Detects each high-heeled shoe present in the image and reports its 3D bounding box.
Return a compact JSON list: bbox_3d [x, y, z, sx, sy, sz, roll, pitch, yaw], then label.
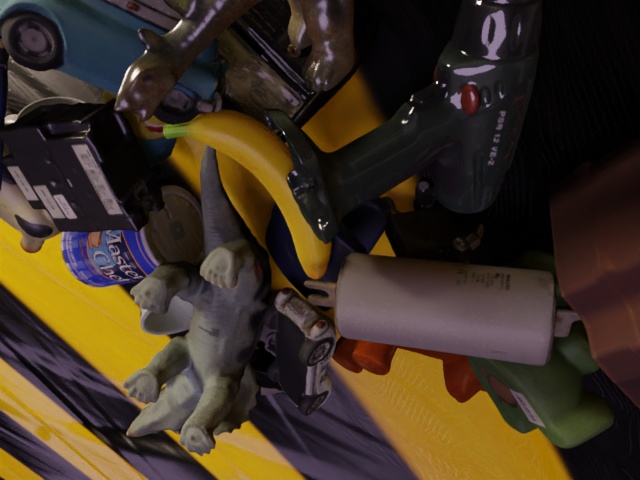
[{"bbox_3d":[-0.112,0.204,0.825,0.145,0.086,0.249,10,161,-28],"label":"high-heeled shoe"}]

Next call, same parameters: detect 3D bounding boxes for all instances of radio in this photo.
[{"bbox_3d":[-0.071,-0.194,0.421,0.229,0.073,0.131,42,133,-18],"label":"radio"}]

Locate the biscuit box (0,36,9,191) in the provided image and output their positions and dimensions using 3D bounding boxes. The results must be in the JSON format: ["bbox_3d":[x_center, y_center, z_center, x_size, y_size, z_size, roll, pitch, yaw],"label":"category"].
[{"bbox_3d":[-0.322,-0.119,0.491,0.063,0.059,0.202,3,153,-31],"label":"biscuit box"}]

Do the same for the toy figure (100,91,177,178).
[{"bbox_3d":[-0.174,-0.131,0.518,0.089,0.082,0.180,34,137,-6],"label":"toy figure"}]

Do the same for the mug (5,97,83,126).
[{"bbox_3d":[-0.293,-0.093,0.598,0.110,0.081,0.107,9,141,-3],"label":"mug"}]

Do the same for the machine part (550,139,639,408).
[{"bbox_3d":[0.269,0.038,0.405,0.201,0.201,0.087,42,128,-16],"label":"machine part"}]

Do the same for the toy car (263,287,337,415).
[{"bbox_3d":[-0.020,0.129,0.603,0.074,0.056,0.201,40,147,29],"label":"toy car"}]

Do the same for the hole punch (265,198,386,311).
[{"bbox_3d":[-0.001,-0.002,0.561,0.116,0.092,0.142,28,139,1],"label":"hole punch"}]

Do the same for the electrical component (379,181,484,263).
[{"bbox_3d":[0.105,-0.012,0.502,0.078,0.102,0.045,-3,136,-10],"label":"electrical component"}]

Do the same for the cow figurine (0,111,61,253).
[{"bbox_3d":[-0.381,-0.082,0.644,0.127,0.085,0.194,-21,117,42],"label":"cow figurine"}]

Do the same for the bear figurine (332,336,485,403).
[{"bbox_3d":[0.130,0.130,0.603,0.196,0.132,0.120,37,162,-8],"label":"bear figurine"}]

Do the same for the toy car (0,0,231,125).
[{"bbox_3d":[-0.130,-0.154,0.364,0.162,0.109,0.102,23,118,-11],"label":"toy car"}]

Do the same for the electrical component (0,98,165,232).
[{"bbox_3d":[-0.226,-0.067,0.502,0.134,0.058,0.114,3,126,24],"label":"electrical component"}]

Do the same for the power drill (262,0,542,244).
[{"bbox_3d":[0.066,-0.098,0.398,0.086,0.207,0.231,48,161,41],"label":"power drill"}]

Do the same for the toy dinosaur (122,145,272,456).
[{"bbox_3d":[-0.112,0.079,0.596,0.131,0.192,0.404,21,106,7],"label":"toy dinosaur"}]

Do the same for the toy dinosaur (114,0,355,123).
[{"bbox_3d":[0.044,-0.238,0.255,0.471,0.105,0.198,-43,136,11],"label":"toy dinosaur"}]

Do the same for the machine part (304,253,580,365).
[{"bbox_3d":[0.102,0.055,0.449,0.243,0.079,0.079,5,132,19],"label":"machine part"}]

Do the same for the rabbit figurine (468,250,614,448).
[{"bbox_3d":[0.228,0.085,0.521,0.159,0.170,0.121,53,167,10],"label":"rabbit figurine"}]
